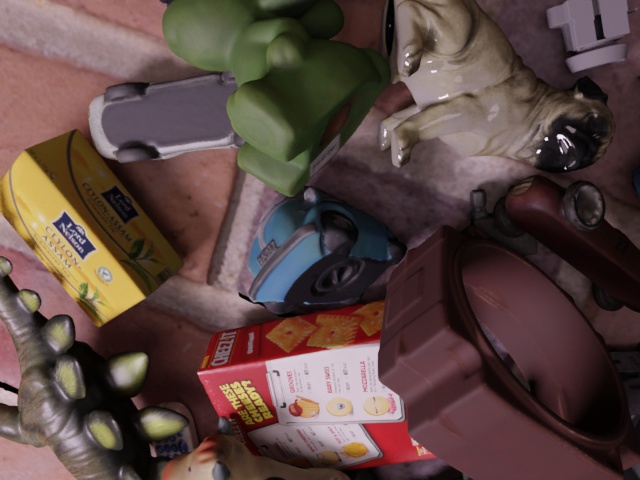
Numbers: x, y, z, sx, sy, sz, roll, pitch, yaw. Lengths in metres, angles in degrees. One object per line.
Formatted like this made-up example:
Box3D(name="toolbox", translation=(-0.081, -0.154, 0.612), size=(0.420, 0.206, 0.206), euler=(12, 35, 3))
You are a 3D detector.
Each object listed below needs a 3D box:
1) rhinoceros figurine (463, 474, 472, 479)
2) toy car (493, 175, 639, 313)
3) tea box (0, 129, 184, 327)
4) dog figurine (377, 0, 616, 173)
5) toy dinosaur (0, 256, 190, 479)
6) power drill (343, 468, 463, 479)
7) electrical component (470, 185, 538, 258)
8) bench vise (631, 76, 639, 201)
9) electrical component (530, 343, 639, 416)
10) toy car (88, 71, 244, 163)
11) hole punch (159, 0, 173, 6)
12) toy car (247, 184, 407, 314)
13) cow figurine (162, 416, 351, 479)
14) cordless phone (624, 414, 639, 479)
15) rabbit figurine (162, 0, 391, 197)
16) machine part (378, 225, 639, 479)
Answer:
Box3D(name="rhinoceros figurine", translation=(0.171, 0.209, 0.500), size=(0.073, 0.190, 0.112), euler=(-29, 86, 22))
Box3D(name="toy car", translation=(0.243, 0.008, 0.465), size=(0.202, 0.089, 0.053), euler=(31, 71, -17))
Box3D(name="tea box", translation=(-0.229, -0.009, 0.530), size=(0.098, 0.068, 0.169), euler=(-31, 100, 37))
Box3D(name="dog figurine", translation=(0.149, -0.140, 0.445), size=(0.191, 0.121, 0.172), euler=(-3, 120, -2))
Box3D(name="toy dinosaur", translation=(-0.253, 0.172, 0.561), size=(0.199, 0.105, 0.470), euler=(-19, 111, 27))
Box3D(name="power drill", translation=(0.127, 0.327, 0.592), size=(0.207, 0.086, 0.232), euler=(-30, 98, 31))
Box3D(name="electrical component", translation=(0.174, -0.005, 0.517), size=(0.063, 0.021, 0.093), euler=(-7, 107, 10))
Box3D(name="bench vise", translation=(0.387, -0.062, 0.411), size=(0.241, 0.129, 0.223), euler=(-31, 109, 33))
Box3D(name="electrical component", translation=(0.270, 0.138, 0.524), size=(0.119, 0.075, 0.047), euler=(-2, 107, 11))
Box3D(name="toy car", translation=(-0.119, -0.118, 0.504), size=(0.202, 0.056, 0.073), euler=(-7, 99, 8))
Box3D(name="hole punch", translation=(-0.093, -0.245, 0.424), size=(0.116, 0.142, 0.092), euler=(-20, 101, 3))
Box3D(name="toy car", translation=(-0.001, -0.001, 0.493), size=(0.109, 0.161, 0.103), euler=(-48, 59, 30))
Box3D(name="cow figurine", translation=(-0.054, 0.245, 0.515), size=(0.195, 0.085, 0.127), euler=(15, 114, -9))
Box3D(name="cordless phone", translation=(0.289, 0.261, 0.566), size=(0.184, 0.089, 0.146), euler=(-38, 100, 28))
Box3D(name="rabbit figurine", translation=(-0.041, -0.147, 0.411), size=(0.170, 0.121, 0.159), euler=(41, 85, 10))
Box3D(name="machine part", translation=(0.153, 0.094, 0.444), size=(0.201, 0.201, 0.087), euler=(35, 124, -12))
